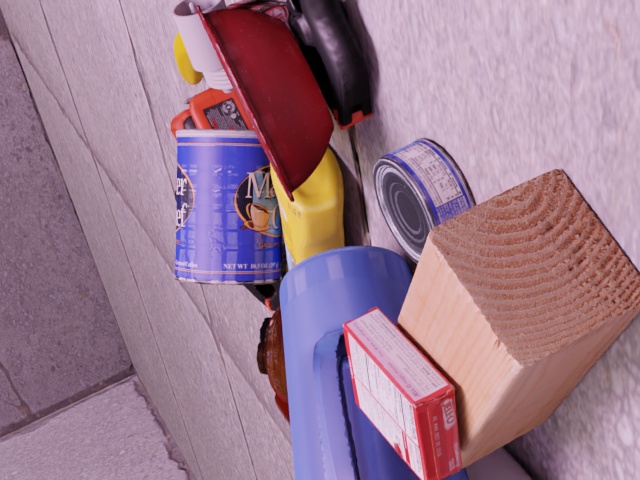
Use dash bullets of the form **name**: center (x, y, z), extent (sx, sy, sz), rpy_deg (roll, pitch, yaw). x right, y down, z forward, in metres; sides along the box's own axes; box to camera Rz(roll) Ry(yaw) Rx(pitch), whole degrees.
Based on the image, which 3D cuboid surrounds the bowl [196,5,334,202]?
- **bowl**: center (-0.034, -0.112, 0.798), extent (0.162, 0.055, 0.162), rpy_deg (63, 179, 2)

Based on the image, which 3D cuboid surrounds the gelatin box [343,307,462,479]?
- **gelatin box**: center (0.051, 0.095, 0.657), extent (0.089, 0.030, 0.073), rpy_deg (45, 154, 47)

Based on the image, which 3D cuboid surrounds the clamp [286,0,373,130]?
- **clamp**: center (-0.006, -0.165, 0.766), extent (0.120, 0.039, 0.171), rpy_deg (-121, 12, -57)

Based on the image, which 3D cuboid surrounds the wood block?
- **wood block**: center (0.107, 0.059, 0.647), extent (0.091, 0.090, 0.206), rpy_deg (58, 162, 21)

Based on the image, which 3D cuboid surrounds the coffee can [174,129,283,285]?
- **coffee can**: center (-0.085, -0.032, 1.002), extent (0.103, 0.102, 0.140), rpy_deg (-168, 79, -70)

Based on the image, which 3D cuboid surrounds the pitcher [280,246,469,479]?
- **pitcher**: center (0.034, 0.126, 0.795), extent (0.149, 0.144, 0.243), rpy_deg (129, 139, -50)

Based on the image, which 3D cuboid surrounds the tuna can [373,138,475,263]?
- **tuna can**: center (0.072, -0.024, 0.735), extent (0.086, 0.033, 0.086), rpy_deg (55, 162, 28)

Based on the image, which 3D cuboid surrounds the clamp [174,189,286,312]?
- **clamp**: center (-0.056, 0.023, 1.139), extent (0.165, 0.036, 0.210), rpy_deg (20, 155, 25)

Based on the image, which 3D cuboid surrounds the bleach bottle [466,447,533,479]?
- **bleach bottle**: center (0.126, 0.193, 0.831), extent (0.251, 0.068, 0.102), rpy_deg (54, 157, 42)

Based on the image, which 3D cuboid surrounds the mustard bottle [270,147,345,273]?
- **mustard bottle**: center (-0.006, 0.001, 0.963), extent (0.191, 0.058, 0.096), rpy_deg (85, 166, -49)

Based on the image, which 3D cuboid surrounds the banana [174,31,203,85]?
- **banana**: center (-0.121, -0.191, 1.089), extent (0.198, 0.037, 0.069), rpy_deg (20, 133, 68)

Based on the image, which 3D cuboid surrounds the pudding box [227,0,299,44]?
- **pudding box**: center (-0.042, -0.146, 0.906), extent (0.090, 0.039, 0.113), rpy_deg (33, 142, 63)

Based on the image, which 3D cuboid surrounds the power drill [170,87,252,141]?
- **power drill**: center (-0.102, -0.077, 1.155), extent (0.184, 0.057, 0.188), rpy_deg (61, 163, 4)
